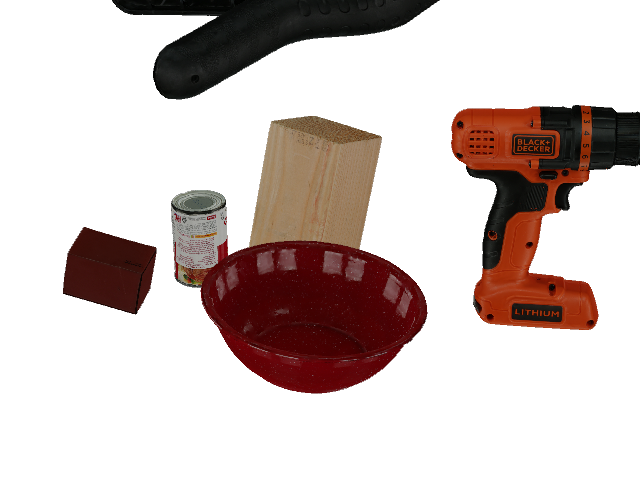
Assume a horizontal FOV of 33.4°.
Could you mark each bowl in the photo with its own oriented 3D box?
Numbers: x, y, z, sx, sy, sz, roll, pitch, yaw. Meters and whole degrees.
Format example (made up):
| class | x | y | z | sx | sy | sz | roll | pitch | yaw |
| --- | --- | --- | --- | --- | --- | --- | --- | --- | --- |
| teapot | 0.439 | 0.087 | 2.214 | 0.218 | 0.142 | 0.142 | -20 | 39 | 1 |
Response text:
| class | x | y | z | sx | sy | sz | roll | pitch | yaw |
| --- | --- | --- | --- | --- | --- | --- | --- | --- | --- |
| bowl | -0.006 | 0.061 | 0.769 | 0.162 | 0.055 | 0.162 | 4 | 28 | -2 |

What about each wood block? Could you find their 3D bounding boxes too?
| class | x | y | z | sx | sy | sz | roll | pitch | yaw |
| --- | --- | --- | --- | --- | --- | --- | --- | --- | --- |
| wood block | -0.012 | -0.020 | 1.135 | 0.090 | 0.206 | 0.090 | 21 | 20 | 27 |

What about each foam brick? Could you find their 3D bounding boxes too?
| class | x | y | z | sx | sy | sz | roll | pitch | yaw |
| --- | --- | --- | --- | --- | --- | --- | --- | --- | --- |
| foam brick | -0.209 | 0.030 | 1.056 | 0.078 | 0.051 | 0.053 | 16 | 32 | 1 |

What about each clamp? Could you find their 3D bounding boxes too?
| class | x | y | z | sx | sy | sz | roll | pitch | yaw |
| --- | --- | --- | --- | --- | --- | --- | --- | --- | --- |
| clamp | -0.013 | -0.111 | 0.504 | 0.171 | 0.039 | 0.120 | -12 | 43 | -5 |

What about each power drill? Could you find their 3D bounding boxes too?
| class | x | y | z | sx | sy | sz | roll | pitch | yaw |
| --- | --- | --- | --- | --- | --- | --- | --- | --- | --- |
| power drill | 0.200 | -0.021 | 0.889 | 0.184 | 0.188 | 0.057 | 3 | 20 | 10 |

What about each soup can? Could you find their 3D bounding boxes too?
| class | x | y | z | sx | sy | sz | roll | pitch | yaw |
| --- | --- | --- | --- | --- | --- | --- | --- | --- | --- |
| soup can | -0.147 | -0.003 | 1.302 | 0.068 | 0.102 | 0.068 | 0 | 26 | 0 |
